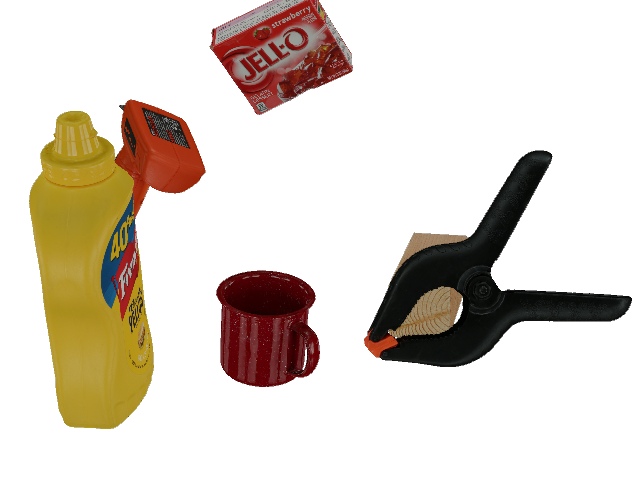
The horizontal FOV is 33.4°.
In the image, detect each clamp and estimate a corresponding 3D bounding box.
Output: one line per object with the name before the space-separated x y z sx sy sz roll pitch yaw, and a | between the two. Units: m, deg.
clamp | 0.112 0.036 0.689 0.171 0.120 0.039 -38 -5 2

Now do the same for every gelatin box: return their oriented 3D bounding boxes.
gelatin box | -0.030 -0.147 0.830 0.089 0.030 0.073 -22 -51 17

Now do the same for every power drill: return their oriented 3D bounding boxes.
power drill | -0.163 -0.005 0.862 0.057 0.188 0.184 19 26 -33

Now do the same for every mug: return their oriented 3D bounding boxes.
mug | -0.045 0.089 1.010 0.117 0.081 0.093 25 32 36

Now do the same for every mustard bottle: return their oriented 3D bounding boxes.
mustard bottle | -0.137 0.013 0.637 0.058 0.192 0.096 3 33 5

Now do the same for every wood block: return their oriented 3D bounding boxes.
wood block | 0.168 0.067 1.630 0.091 0.090 0.206 4 22 14
